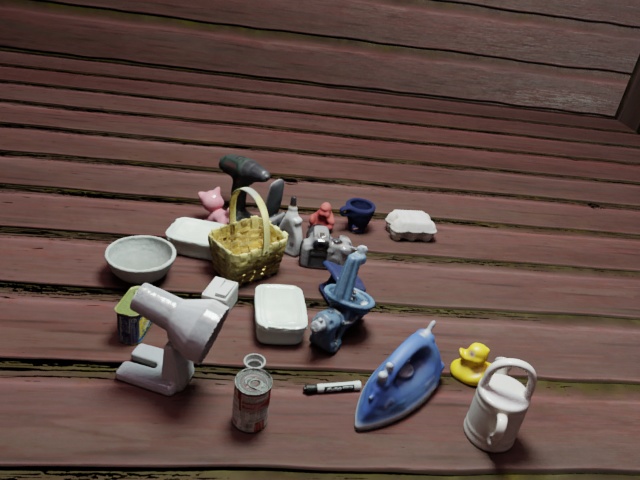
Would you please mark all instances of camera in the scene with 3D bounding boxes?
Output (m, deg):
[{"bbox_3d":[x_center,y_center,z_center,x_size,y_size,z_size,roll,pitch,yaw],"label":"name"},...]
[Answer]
[{"bbox_3d":[0.015,0.006,1.592,0.143,0.101,0.136,5,30,-7],"label":"camera"}]

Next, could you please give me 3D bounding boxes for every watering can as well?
[{"bbox_3d":[0.345,0.296,1.093,0.101,0.194,0.172,3,30,-9],"label":"watering can"}]

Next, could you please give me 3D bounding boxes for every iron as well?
[{"bbox_3d":[0.159,0.265,1.149,0.118,0.141,0.259,27,35,29],"label":"iron"}]

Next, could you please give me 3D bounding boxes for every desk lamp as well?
[{"bbox_3d":[-0.280,0.188,1.087,0.203,0.213,0.118,14,30,8],"label":"desk lamp"}]

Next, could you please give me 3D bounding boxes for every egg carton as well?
[{"bbox_3d":[0.282,-0.045,1.782,0.150,0.069,0.107,1,31,-13],"label":"egg carton"}]

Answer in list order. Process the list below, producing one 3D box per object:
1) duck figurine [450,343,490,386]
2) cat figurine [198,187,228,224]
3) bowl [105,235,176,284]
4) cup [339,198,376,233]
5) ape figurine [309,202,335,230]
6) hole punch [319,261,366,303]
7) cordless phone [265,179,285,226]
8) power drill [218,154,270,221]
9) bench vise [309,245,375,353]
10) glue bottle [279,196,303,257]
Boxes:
[{"bbox_3d":[0.345,0.266,1.253,0.104,0.086,0.077,11,30,3],"label":"duck figurine"},{"bbox_3d":[-0.298,-0.093,1.659,0.127,0.118,0.067,32,37,34],"label":"cat figurine"},{"bbox_3d":[-0.437,0.059,1.403,0.167,0.075,0.167,7,30,-4],"label":"bowl"},{"bbox_3d":[0.107,-0.068,1.748,0.118,0.095,0.091,-9,35,-29],"label":"cup"},{"bbox_3d":[0.011,-0.071,1.731,0.077,0.092,0.076,24,33,24],"label":"ape figurine"},{"bbox_3d":[0.059,0.103,1.447,0.101,0.091,0.108,-6,33,-24],"label":"hole punch"},{"bbox_3d":[-0.156,-0.076,1.601,0.094,0.185,0.148,22,33,22],"label":"cordless phone"},{"bbox_3d":[-0.223,-0.150,1.685,0.076,0.208,0.228,-17,39,-37],"label":"power drill"},{"bbox_3d":[0.060,0.132,1.270,0.121,0.220,0.207,14,30,9],"label":"bench vise"},{"bbox_3d":[-0.079,-0.042,1.576,0.078,0.173,0.037,24,33,25],"label":"glue bottle"}]
